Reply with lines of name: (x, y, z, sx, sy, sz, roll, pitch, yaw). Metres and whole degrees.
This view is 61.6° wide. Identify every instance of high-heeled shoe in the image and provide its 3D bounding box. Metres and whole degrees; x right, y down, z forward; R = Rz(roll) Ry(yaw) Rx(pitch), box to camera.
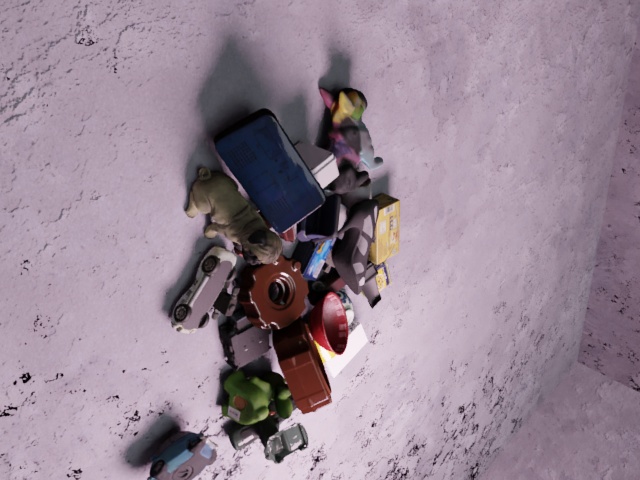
high-heeled shoe: (0.107, 0.016, 1.352, 0.145, 0.086, 0.248, -38, 135, -24)

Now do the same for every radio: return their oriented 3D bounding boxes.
radio: (-0.095, -0.138, 1.071, 0.131, 0.073, 0.229, -33, 116, 5)

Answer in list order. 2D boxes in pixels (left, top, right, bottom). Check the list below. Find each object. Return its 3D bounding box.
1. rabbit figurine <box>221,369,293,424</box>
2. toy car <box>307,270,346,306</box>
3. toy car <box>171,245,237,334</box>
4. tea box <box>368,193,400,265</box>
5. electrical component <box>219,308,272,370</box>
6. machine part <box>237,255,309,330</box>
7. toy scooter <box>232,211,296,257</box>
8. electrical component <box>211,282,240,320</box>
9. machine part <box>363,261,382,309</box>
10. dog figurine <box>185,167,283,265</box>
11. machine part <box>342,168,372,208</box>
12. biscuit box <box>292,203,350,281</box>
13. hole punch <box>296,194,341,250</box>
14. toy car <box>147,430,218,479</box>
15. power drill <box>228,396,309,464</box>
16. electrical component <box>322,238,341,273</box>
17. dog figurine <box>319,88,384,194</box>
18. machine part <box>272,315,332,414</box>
rabbit figurine: (-0.137, 0.373, 1.332, 0.170, 0.159, 0.121, -19, 114, -56)
toy car: (0.047, 0.105, 1.436, 0.202, 0.053, 0.089, -37, 140, -23)
toy car: (-0.246, 0.108, 1.140, 0.201, 0.056, 0.073, -59, 145, -2)
tea box: (0.165, -0.030, 1.476, 0.098, 0.068, 0.169, -24, 127, -35)
electrical component: (-0.175, 0.223, 1.268, 0.115, 0.058, 0.134, -29, 129, -35)
machine part: (-0.105, 0.119, 1.241, 0.179, 0.056, 0.179, 2, 86, -40)
toy scooter: (-0.111, -0.015, 1.202, 0.184, 0.075, 0.135, -51, 140, -20)
electrical component: (-0.210, 0.138, 1.183, 0.021, 0.063, 0.094, 16, 99, -48)
machine part: (0.134, 0.124, 1.468, 0.084, 0.039, 0.138, -41, 132, -23)
dog figurine: (-0.159, -0.048, 1.046, 0.121, 0.191, 0.172, -49, 135, -16)
machine part: (0.097, -0.076, 1.376, 0.079, 0.079, 0.242, -28, 127, -33)
biscuit box: (-0.003, -0.004, 1.323, 0.059, 0.063, 0.202, 26, 91, -49)
hole punch: (-0.020, -0.055, 1.233, 0.092, 0.116, 0.142, 8, 78, -26)
toy car: (-0.319, 0.489, 1.220, 0.161, 0.103, 0.109, -40, 132, -10)
power drill: (-0.107, 0.467, 1.359, 0.232, 0.207, 0.085, -21, 107, -25)
electrical component: (0.022, 0.037, 1.383, 0.078, 0.045, 0.102, 25, 90, -40)
dog figurine: (0.046, -0.237, 1.227, 0.191, 0.109, 0.219, -42, 130, -18)
machine part: (-0.042, 0.297, 1.304, 0.087, 0.201, 0.200, -21, 102, 1)
